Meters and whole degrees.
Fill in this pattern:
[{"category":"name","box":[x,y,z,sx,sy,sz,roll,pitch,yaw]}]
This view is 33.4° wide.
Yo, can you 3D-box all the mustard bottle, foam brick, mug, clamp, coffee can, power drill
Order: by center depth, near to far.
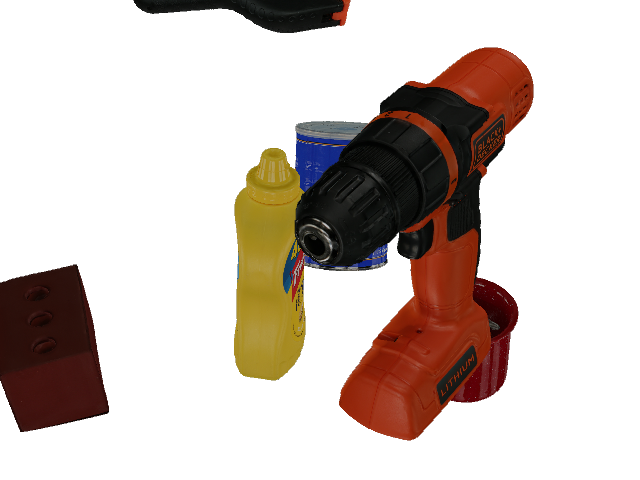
[{"category":"power drill","box":[0.048,0.012,0.552,0.057,0.188,0.184,24,43,27]},{"category":"foam brick","box":[-0.158,0.062,0.621,0.053,0.051,0.078,-13,42,-10]},{"category":"mustard bottle","box":[-0.039,0.012,0.848,0.058,0.192,0.096,9,37,8]},{"category":"clamp","box":[-0.059,-0.221,0.876,0.171,0.120,0.039,11,-26,-5]},{"category":"mug","box":[0.130,0.085,0.982,0.093,0.081,0.117,-6,39,-2]},{"category":"coffee can","box":[0.023,-0.048,1.108,0.103,0.140,0.103,2,13,-1]}]
